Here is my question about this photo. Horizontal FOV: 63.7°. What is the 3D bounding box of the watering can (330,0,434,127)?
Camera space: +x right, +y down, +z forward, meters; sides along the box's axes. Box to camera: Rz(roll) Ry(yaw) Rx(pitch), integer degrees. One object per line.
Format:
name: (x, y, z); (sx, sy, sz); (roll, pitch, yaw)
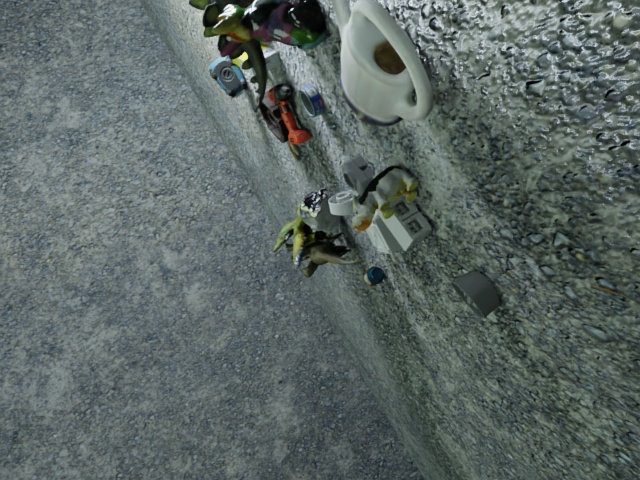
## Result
watering can: (0.075, -0.332, 0.883); (0.104, 0.351, 0.221); (-31, -14, -11)

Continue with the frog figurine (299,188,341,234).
frog figurine: (0.005, -0.090, 1.780); (0.122, 0.140, 0.156); (-11, -35, 22)

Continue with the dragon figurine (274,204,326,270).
dragon figurine: (-0.086, -0.018, 1.878); (0.121, 0.420, 0.239); (38, -42, -16)
